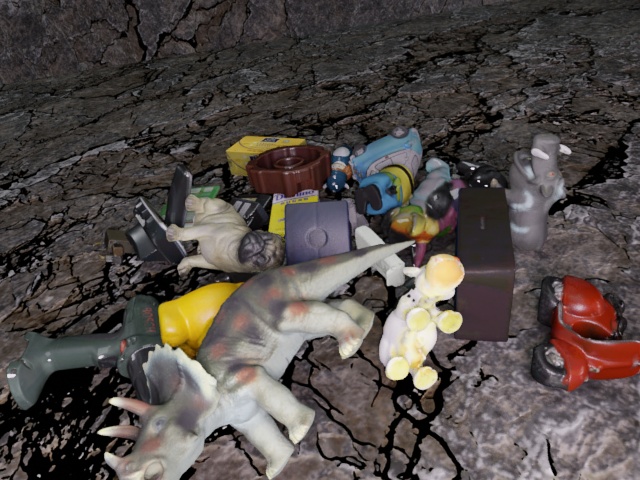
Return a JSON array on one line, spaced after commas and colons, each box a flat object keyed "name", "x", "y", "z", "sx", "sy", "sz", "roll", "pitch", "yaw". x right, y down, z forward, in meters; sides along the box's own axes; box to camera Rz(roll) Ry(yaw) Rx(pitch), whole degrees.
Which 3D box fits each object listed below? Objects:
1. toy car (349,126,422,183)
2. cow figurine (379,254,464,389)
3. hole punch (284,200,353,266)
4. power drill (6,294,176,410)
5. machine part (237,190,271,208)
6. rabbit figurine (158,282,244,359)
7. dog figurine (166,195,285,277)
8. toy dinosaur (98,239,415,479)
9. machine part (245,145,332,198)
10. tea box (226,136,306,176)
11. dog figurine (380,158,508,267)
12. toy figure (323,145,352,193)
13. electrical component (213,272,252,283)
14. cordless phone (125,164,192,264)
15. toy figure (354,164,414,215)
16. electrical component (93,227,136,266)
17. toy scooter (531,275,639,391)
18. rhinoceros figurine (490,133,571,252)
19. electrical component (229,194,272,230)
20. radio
[{"name": "toy car", "x": 0.147, "y": -0.157, "z": 1.117, "sx": 0.162, "sy": 0.109, "sz": 0.103, "roll": -21, "pitch": 50, "yaw": -4}, {"name": "cow figurine", "x": 0.124, "y": 0.088, "z": 0.666, "sx": 0.068, "sy": 0.167, "sz": 0.098, "roll": 16, "pitch": 12, "yaw": -15}, {"name": "hole punch", "x": -0.002, "y": -0.003, "z": 0.881, "sx": 0.142, "sy": 0.092, "sz": 0.116, "roll": -3, "pitch": 62, "yaw": 3}, {"name": "power drill", "x": -0.299, "y": 0.163, "z": 0.724, "sx": 0.207, "sy": 0.085, "sz": 0.232, "roll": -15, "pitch": 30, "yaw": -4}, {"name": "machine part", "x": -0.133, "y": -0.097, "z": 1.146, "sx": 0.084, "sy": 0.039, "sz": 0.139, "roll": -7, "pitch": 32, "yaw": 18}, {"name": "rabbit figurine", "x": -0.108, "y": 0.146, "z": 0.693, "sx": 0.162, "sy": 0.121, "sz": 0.173, "roll": -18, "pitch": 51, "yaw": -13}, {"name": "dog figurine", "x": -0.132, "y": -0.007, "z": 0.902, "sx": 0.191, "sy": 0.121, "sz": 0.172, "roll": 4, "pitch": 48, "yaw": 16}, {"name": "toy dinosaur", "x": -0.061, "y": 0.109, "z": 0.601, "sx": 0.192, "sy": 0.131, "sz": 0.405, "roll": 32, "pitch": 58, "yaw": 7}, {"name": "machine part", "x": -0.062, "y": -0.146, "z": 1.110, "sx": 0.179, "sy": 0.056, "sz": 0.179, "roll": -6, "pitch": 28, "yaw": 3}, {"name": "tea box", "x": -0.124, "y": -0.196, "z": 1.272, "sx": 0.170, "sy": 0.068, "sz": 0.098, "roll": 6, "pitch": 35, "yaw": 24}, {"name": "dog figurine", "x": 0.211, "y": -0.040, "z": 0.909, "sx": 0.192, "sy": 0.108, "sz": 0.219, "roll": 10, "pitch": 41, "yaw": 23}, {"name": "toy figure", "x": 0.042, "y": -0.158, "z": 1.184, "sx": 0.064, "sy": 0.057, "sz": 0.154, "roll": -23, "pitch": 26, "yaw": 26}, {"name": "electrical component", "x": -0.126, "y": 0.065, "z": 0.894, "sx": 0.094, "sy": 0.021, "sz": 0.063, "roll": -20, "pitch": 33, "yaw": -17}, {"name": "cordless phone", "x": -0.283, "y": -0.062, "z": 0.976, "sx": 0.088, "sy": 0.184, "sz": 0.147, "roll": 3, "pitch": 26, "yaw": -37}, {"name": "toy figure", "x": 0.124, "y": -0.093, "z": 0.994, "sx": 0.082, "sy": 0.089, "sz": 0.180, "roll": 16, "pitch": 17, "yaw": 27}, {"name": "electrical component", "x": -0.387, "y": 0.009, "z": 1.032, "sx": 0.078, "sy": 0.045, "sz": 0.102, "roll": 5, "pitch": 22, "yaw": -37}, {"name": "toy scooter", "x": 0.334, "y": 0.114, "z": 0.655, "sx": 0.135, "sy": 0.075, "sz": 0.184, "roll": 6, "pitch": 37, "yaw": 22}, {"name": "rhinoceros figurine", "x": 0.333, "y": -0.073, "z": 0.849, "sx": 0.073, "sy": 0.190, "sz": 0.112, "roll": -9, "pitch": 24, "yaw": -27}, {"name": "electrical component", "x": -0.138, "y": -0.051, "z": 1.027, "sx": 0.075, "sy": 0.047, "sz": 0.119, "roll": 17, "pitch": 63, "yaw": 34}, {"name": "radio", "x": 0.229, "y": 0.029, "z": 0.762, "sx": 0.073, "sy": 0.130, "sz": 0.230, "roll": 2, "pitch": 33, "yaw": 15}]
